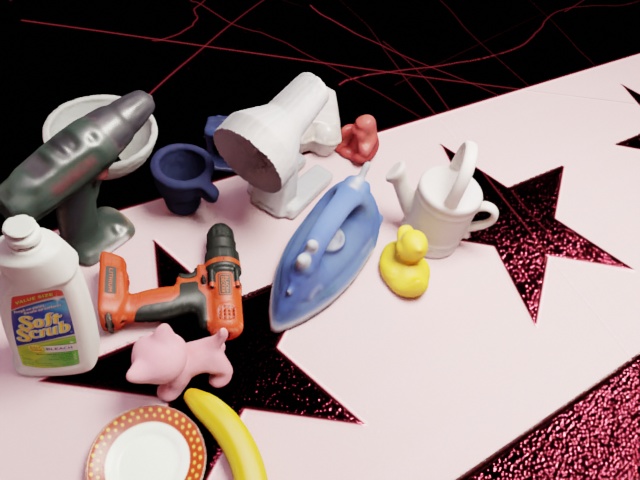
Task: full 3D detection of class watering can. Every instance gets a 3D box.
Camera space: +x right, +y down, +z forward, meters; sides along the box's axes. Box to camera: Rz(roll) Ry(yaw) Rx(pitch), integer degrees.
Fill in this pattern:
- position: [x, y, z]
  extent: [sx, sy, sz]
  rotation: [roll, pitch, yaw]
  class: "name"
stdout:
- position: [0.187, -0.068, 0.873]
  extent: [0.173, 0.194, 0.101]
  rotation: [1, 52, -11]
  class: "watering can"

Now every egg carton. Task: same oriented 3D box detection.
- position: [-0.018, -0.219, 1.030]
  extent: [0.107, 0.069, 0.150]
  rotation: [2, 51, -10]
  class: "egg carton"

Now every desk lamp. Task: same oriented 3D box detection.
- position: [-0.059, -0.134, 0.859]
  extent: [0.117, 0.213, 0.204]
  rotation: [32, 52, 14]
  class: "desk lamp"

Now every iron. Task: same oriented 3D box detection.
- position: [0.007, 0.003, 0.811]
  extent: [0.118, 0.141, 0.259]
  rotation: [27, 51, 10]
  class: "iron"

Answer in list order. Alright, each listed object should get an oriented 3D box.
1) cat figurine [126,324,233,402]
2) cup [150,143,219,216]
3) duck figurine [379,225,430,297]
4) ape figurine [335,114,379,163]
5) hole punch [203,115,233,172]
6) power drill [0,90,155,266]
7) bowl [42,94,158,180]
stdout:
- position: [-0.167, 0.137, 0.681]
  extent: [0.128, 0.118, 0.067]
  rotation: [-15, 56, -22]
  class: "cat figurine"
- position: [-0.195, -0.076, 0.860]
  extent: [0.117, 0.095, 0.092]
  rotation: [37, 54, 17]
  class: "cup"
- position: [0.135, 0.026, 0.856]
  extent: [0.078, 0.086, 0.104]
  rotation: [-3, 53, -14]
  class: "duck figurine"
- position: [0.073, -0.182, 1.005]
  extent: [0.076, 0.092, 0.077]
  rotation: [-3, 53, -14]
  class: "ape figurine"
- position: [-0.141, -0.175, 0.954]
  extent: [0.109, 0.091, 0.101]
  rotation: [3, 51, -10]
  class: "hole punch"
- position: [-0.305, -0.071, 0.758]
  extent: [0.075, 0.208, 0.230]
  rotation: [33, 53, 15]
  class: "power drill"
- position: [-0.339, -0.149, 0.900]
  extent: [0.167, 0.075, 0.167]
  rotation: [6, 51, -7]
  class: "bowl"
